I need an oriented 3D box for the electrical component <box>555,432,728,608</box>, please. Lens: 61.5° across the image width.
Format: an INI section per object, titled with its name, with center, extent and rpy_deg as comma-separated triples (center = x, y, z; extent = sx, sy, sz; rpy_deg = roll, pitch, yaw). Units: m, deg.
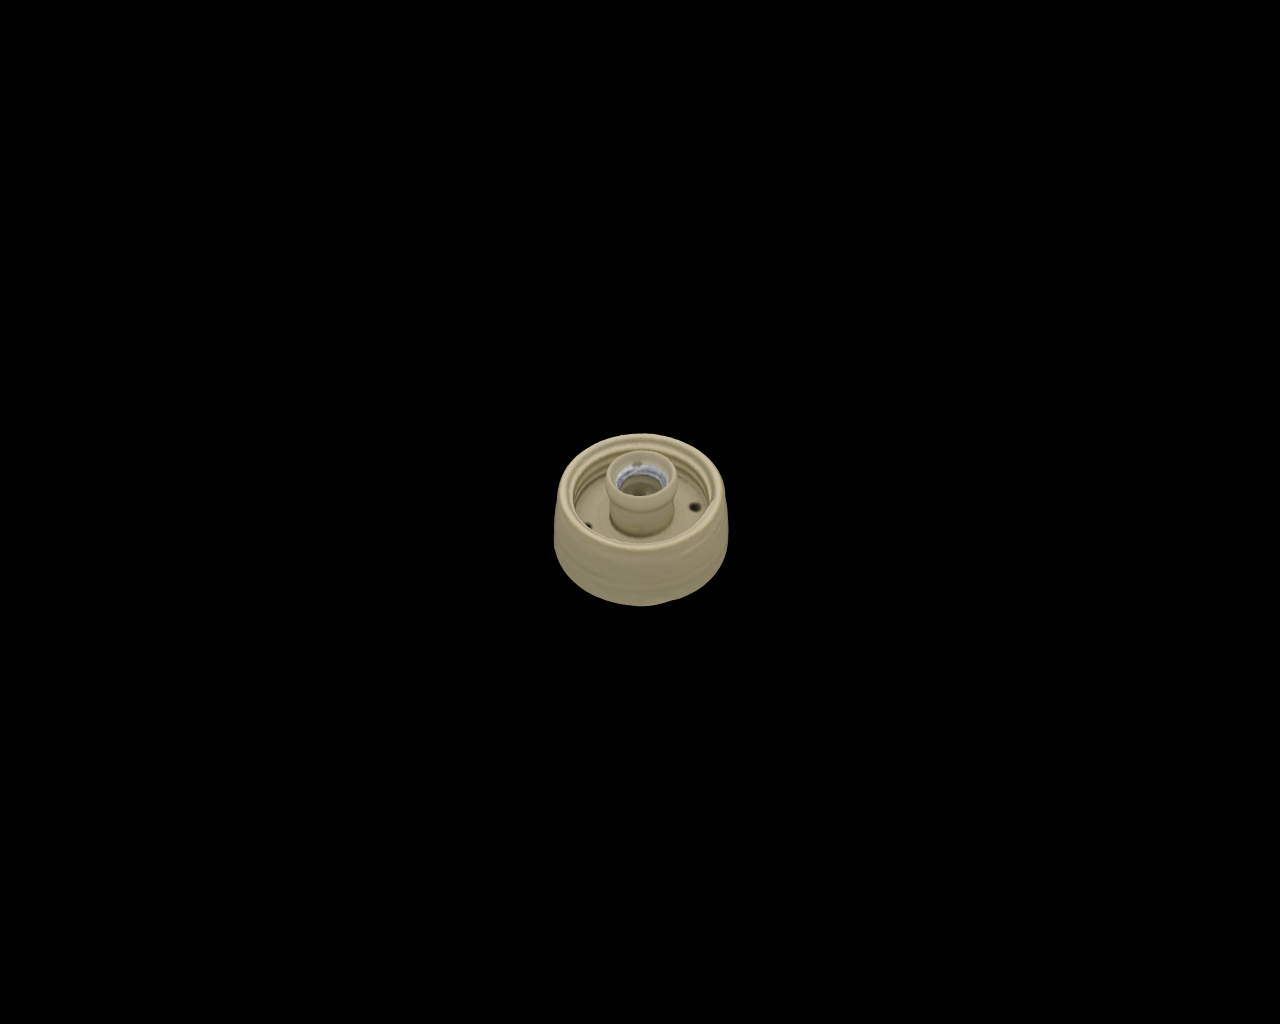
[electrical component]
center = 0.001, -0.003, 0.650
extent = 0.108, 0.108, 0.060
rpy_deg = 0, -44, 0
